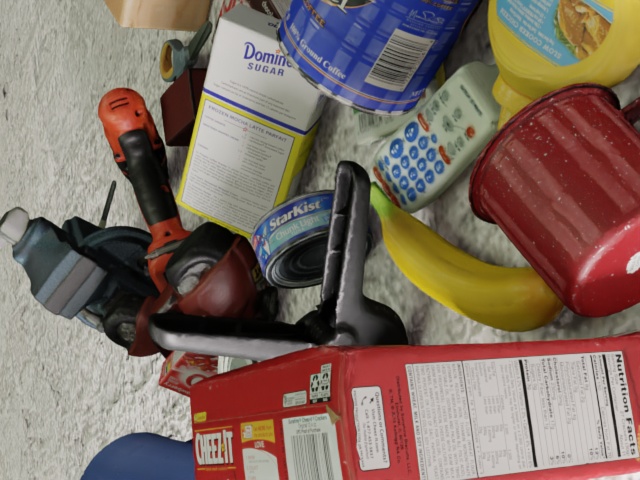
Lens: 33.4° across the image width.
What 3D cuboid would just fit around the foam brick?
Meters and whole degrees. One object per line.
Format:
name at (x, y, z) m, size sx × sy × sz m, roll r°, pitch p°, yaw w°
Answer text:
foam brick at (-0.110, -0.122, 0.993) m, size 0.078 × 0.052 × 0.051 m, roll -28°, pitch 68°, yaw 59°

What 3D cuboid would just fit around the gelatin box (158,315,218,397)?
gelatin box at (-0.081, 0.111, 0.908) m, size 0.073 × 0.089 × 0.030 m, roll -48°, pitch 26°, yaw 35°

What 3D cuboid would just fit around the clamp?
clamp at (-0.007, 0.066, 0.703) m, size 0.036 × 0.164 × 0.210 m, roll 49°, pitch 169°, yaw 50°

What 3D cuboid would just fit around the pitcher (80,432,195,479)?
pitcher at (-0.070, 0.221, 0.844) m, size 0.243 × 0.144 × 0.149 m, roll -3°, pitch 76°, yaw 43°

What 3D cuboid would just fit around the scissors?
scissors at (-0.127, -0.158, 1.032) m, size 0.202 × 0.016 × 0.096 m, roll -159°, pitch 63°, yaw -69°

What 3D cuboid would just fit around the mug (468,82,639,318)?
mug at (0.142, -0.024, 0.522) m, size 0.117 × 0.093 × 0.081 m, roll -41°, pitch 54°, yaw 10°

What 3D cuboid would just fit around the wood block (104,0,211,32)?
wood block at (-0.141, -0.311, 0.998) m, size 0.091 × 0.090 × 0.206 m, roll 55°, pitch 138°, yaw 43°

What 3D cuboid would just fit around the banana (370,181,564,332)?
banana at (0.087, 0.020, 0.641) m, size 0.037 × 0.069 × 0.198 m, roll -47°, pitch 33°, yaw -8°

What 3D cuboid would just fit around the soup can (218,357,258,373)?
soup can at (-0.016, 0.097, 0.788) m, size 0.069 × 0.102 × 0.068 m, roll 9°, pitch 100°, yaw 61°

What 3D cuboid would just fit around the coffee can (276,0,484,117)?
coffee can at (0.049, -0.159, 0.634) m, size 0.140 × 0.102 × 0.103 m, roll -57°, pitch 44°, yaw 36°

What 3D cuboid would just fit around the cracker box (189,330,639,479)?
cracker box at (0.064, 0.088, 0.527) m, size 0.164 × 0.213 × 0.072 m, roll -24°, pitch 69°, yaw 59°

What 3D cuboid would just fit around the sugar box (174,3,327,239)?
sugar box at (-0.051, -0.089, 0.852) m, size 0.048 × 0.093 × 0.176 m, roll -53°, pitch -14°, yaw -57°

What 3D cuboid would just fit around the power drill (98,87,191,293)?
power drill at (-0.160, -0.035, 1.048) m, size 0.184 × 0.057 × 0.188 m, roll 81°, pitch 166°, yaw -68°

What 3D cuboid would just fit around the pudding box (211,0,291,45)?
pudding box at (-0.050, -0.174, 0.893) m, size 0.113 × 0.039 × 0.090 m, roll 60°, pitch 140°, yaw 40°

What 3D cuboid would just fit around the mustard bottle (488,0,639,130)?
mustard bottle at (0.134, -0.133, 0.543) m, size 0.096 × 0.058 × 0.192 m, roll 50°, pitch 134°, yaw 36°

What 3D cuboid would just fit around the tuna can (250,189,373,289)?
tuna can at (-0.005, 0.001, 0.778) m, size 0.086 × 0.086 × 0.034 m, roll -55°, pitch 48°, yaw 48°
